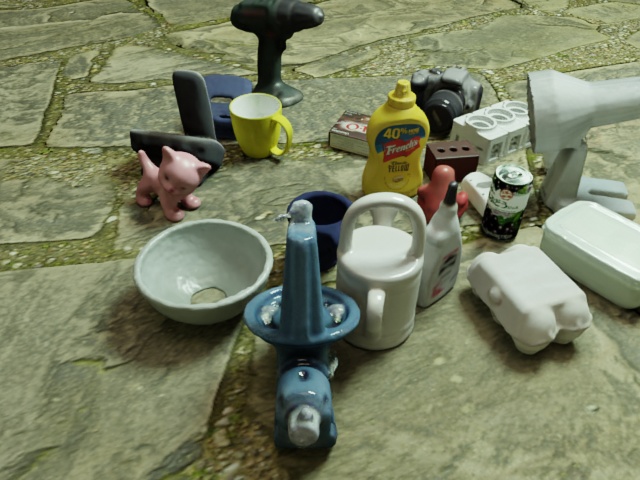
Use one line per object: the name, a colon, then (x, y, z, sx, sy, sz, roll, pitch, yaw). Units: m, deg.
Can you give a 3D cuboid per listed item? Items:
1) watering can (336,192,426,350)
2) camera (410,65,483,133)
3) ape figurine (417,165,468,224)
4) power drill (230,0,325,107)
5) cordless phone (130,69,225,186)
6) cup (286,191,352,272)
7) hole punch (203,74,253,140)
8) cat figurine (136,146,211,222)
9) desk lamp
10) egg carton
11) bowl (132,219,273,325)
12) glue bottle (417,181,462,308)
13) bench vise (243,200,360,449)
watering can: (0.066, 0.022, 0.663, 0.101, 0.194, 0.172, -8, 40, -12)
camera: (0.231, -0.275, 1.106, 0.143, 0.101, 0.137, 18, 42, 19)
ape figurine: (0.184, -0.071, 0.862, 0.077, 0.092, 0.076, 21, 43, 23)
power drill: (-0.082, -0.381, 1.139, 0.228, 0.208, 0.076, 28, 46, 29)
cordless phone: (-0.234, -0.191, 0.919, 0.147, 0.185, 0.094, 7, 39, 6)
cup: (0.007, 0.003, 0.762, 0.092, 0.095, 0.117, -15, 42, -19)
hole punch: (-0.177, -0.247, 1.064, 0.108, 0.091, 0.101, 2, 39, 1)
cat figurine: (-0.224, -0.097, 0.857, 0.127, 0.118, 0.067, 23, 44, 24)
desk lamp: (0.398, -0.151, 0.871, 0.203, 0.214, 0.118, 7, 40, 7)
egg carton: (0.254, 0.069, 0.710, 0.107, 0.069, 0.150, -13, 41, -17)
bowl: (-0.141, 0.050, 0.714, 0.167, 0.075, 0.167, 1, 39, -1)
glue bottle: (0.149, 0.002, 0.707, 0.037, 0.173, 0.078, 31, 47, 31)
bench vise: (-0.006, 0.085, 0.562, 0.122, 0.220, 0.207, -12, 41, -16)
